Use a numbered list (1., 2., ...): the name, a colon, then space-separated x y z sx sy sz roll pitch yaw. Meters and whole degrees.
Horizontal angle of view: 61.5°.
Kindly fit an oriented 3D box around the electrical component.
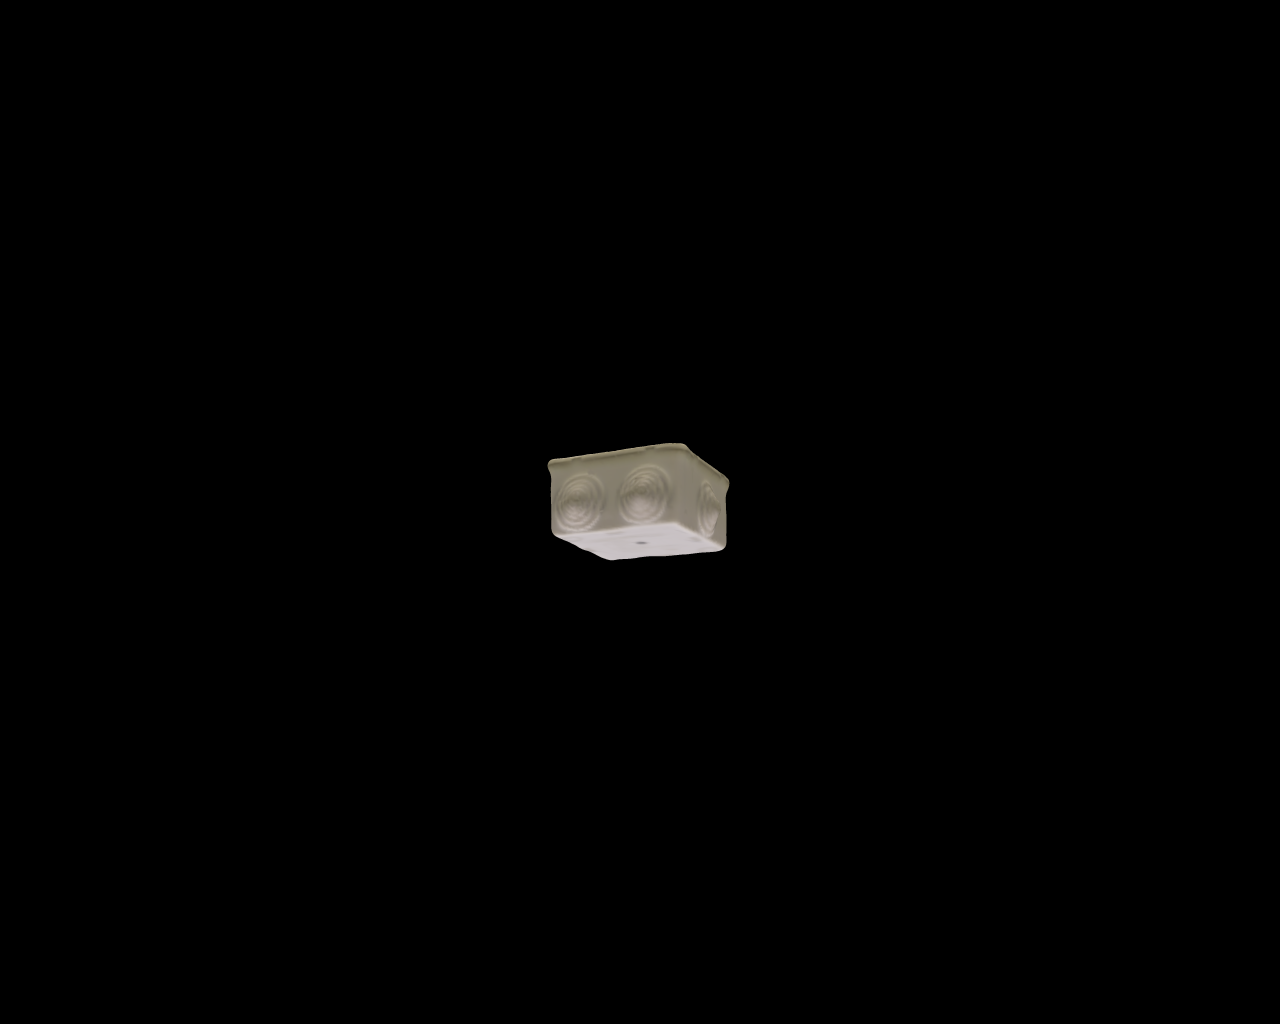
1. electrical component: 0.001 -0.003 0.650 0.100 0.048 0.099 -6 -15 22
